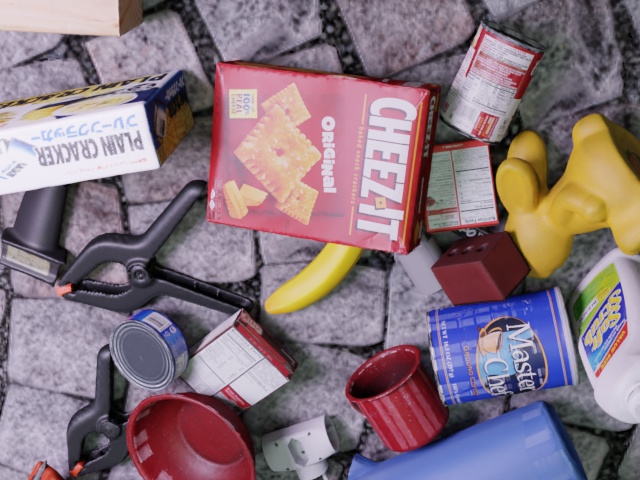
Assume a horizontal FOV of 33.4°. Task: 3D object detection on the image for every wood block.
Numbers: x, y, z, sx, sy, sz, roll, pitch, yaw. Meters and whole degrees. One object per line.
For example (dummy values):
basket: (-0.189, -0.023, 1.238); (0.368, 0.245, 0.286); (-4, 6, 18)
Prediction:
wood block: (-0.284, -0.253, 1.037); (0.206, 0.090, 0.090); (4, 111, 5)

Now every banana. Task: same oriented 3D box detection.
banana: (0.010, 0.007, 1.127); (0.070, 0.037, 0.198); (31, 109, 13)

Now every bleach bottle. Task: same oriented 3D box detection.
bleach bottle: (0.294, 0.096, 1.008); (0.068, 0.250, 0.103); (36, 109, -7)

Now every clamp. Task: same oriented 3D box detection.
clamp: (-0.182, 0.037, 1.156); (0.210, 0.036, 0.164); (-19, 113, 16)
clamp: (-0.227, 0.209, 1.223); (0.120, 0.039, 0.172); (29, 112, -4)

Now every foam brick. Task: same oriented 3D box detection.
foam brick: (0.161, 0.029, 1.074); (0.051, 0.053, 0.078); (55, 148, -15)

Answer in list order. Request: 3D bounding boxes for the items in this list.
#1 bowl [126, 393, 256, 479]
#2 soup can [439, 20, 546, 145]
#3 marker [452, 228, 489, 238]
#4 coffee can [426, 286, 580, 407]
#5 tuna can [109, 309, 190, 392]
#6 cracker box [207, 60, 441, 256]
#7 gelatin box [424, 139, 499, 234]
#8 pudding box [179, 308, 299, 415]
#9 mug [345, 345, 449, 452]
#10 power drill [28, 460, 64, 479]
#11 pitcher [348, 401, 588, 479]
bowl: (-0.130, 0.225, 1.169); (0.162, 0.055, 0.162); (11, 118, 22)
soup can: (0.166, -0.152, 1.033); (0.068, 0.068, 0.102); (23, 111, -2)
marker: (0.144, -0.014, 1.110); (0.121, 0.020, 0.020); (29, 110, -4)
coffee can: (0.189, 0.111, 1.104); (0.140, 0.102, 0.103); (-11, 108, 11)
tuna can: (-0.184, 0.119, 1.154); (0.086, 0.033, 0.086); (14, 119, 26)
cracker box: (0.000, -0.083, 1.051); (0.214, 0.072, 0.164); (10, 104, 15)
gelatin box: (0.138, -0.054, 1.078); (0.073, 0.030, 0.089); (-8, 92, 5)
pudding box: (-0.093, 0.139, 1.168); (0.090, 0.039, 0.114); (47, 122, -9)
mug: (0.078, 0.175, 1.155); (0.117, 0.093, 0.081); (-15, 115, 43)
power drill: (-0.239, 0.323, 1.228); (0.188, 0.057, 0.184); (14, 148, 11)
pitcher: (0.163, 0.279, 1.154); (0.243, 0.145, 0.149); (-27, 128, 12)
